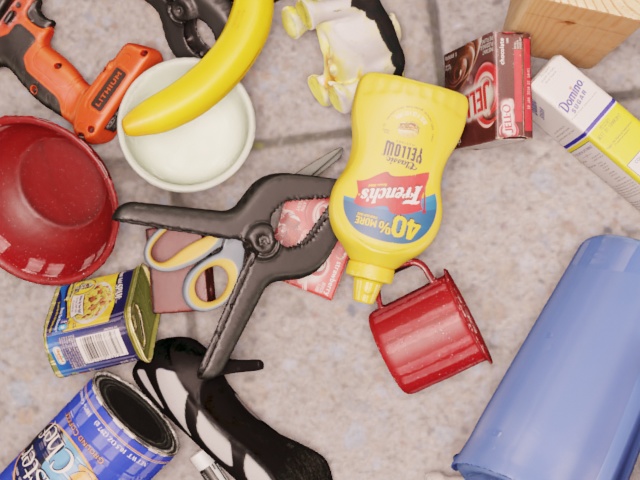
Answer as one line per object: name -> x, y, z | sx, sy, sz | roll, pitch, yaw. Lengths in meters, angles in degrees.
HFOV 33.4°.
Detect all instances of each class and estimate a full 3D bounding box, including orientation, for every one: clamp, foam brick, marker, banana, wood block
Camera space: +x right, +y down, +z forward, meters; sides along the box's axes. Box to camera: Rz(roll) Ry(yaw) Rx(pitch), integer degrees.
clamp -> -0.062, -0.004, 0.914 | 0.209, 0.036, 0.164 | -37, 102, -16
foam brick -> -0.125, 0.026, 0.971 | 0.051, 0.053, 0.078 | -5, 90, 4
marker -> -0.078, 0.246, 0.983 | 0.020, 0.020, 0.121 | -35, 88, 3
banana -> -0.093, -0.160, 0.920 | 0.069, 0.037, 0.198 | 30, 82, 2
clamp -> -0.129, -0.214, 0.966 | 0.120, 0.039, 0.171 | -9, 110, 39
wood block -> 0.211, -0.208, 0.874 | 0.091, 0.206, 0.090 | 13, 90, 3

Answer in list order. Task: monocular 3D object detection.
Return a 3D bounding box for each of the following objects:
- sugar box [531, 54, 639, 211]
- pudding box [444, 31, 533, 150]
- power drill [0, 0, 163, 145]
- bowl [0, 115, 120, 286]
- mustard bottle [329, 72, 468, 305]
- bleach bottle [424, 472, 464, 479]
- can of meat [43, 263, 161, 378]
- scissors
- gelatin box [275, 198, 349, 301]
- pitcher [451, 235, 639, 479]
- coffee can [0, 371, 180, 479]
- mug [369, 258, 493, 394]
sugar box -> 0.252, -0.084, 0.927 | 0.176, 0.093, 0.048 | 43, 89, 3
pudding box -> 0.144, -0.126, 0.923 | 0.039, 0.114, 0.090 | 0, 89, -13
power drill -> -0.240, -0.191, 0.980 | 0.188, 0.057, 0.184 | 34, 96, 6
bowl -> -0.245, -0.042, 0.961 | 0.162, 0.055, 0.162 | 6, 114, 13
mustard bottle -> 0.059, -0.040, 0.908 | 0.096, 0.058, 0.191 | 14, 90, -6
bleach bottle -> 0.222, 0.249, 0.943 | 0.251, 0.068, 0.102 | -4, 88, 1
can of meat -> -0.194, 0.073, 0.951 | 0.084, 0.102, 0.057 | -13, 120, 6
scissors -> -0.055, -0.005, 0.946 | 0.201, 0.016, 0.096 | -21, 95, -12
gelatin box -> -0.006, 0.001, 0.974 | 0.073, 0.030, 0.089 | 22, 91, 4
pitcher -> 0.226, 0.121, 0.877 | 0.149, 0.145, 0.242 | 28, 71, 9
coffee can -> -0.209, 0.201, 0.946 | 0.103, 0.102, 0.140 | 44, 95, 3
mug -> 0.090, 0.073, 0.937 | 0.081, 0.093, 0.117 | -27, 95, 8
